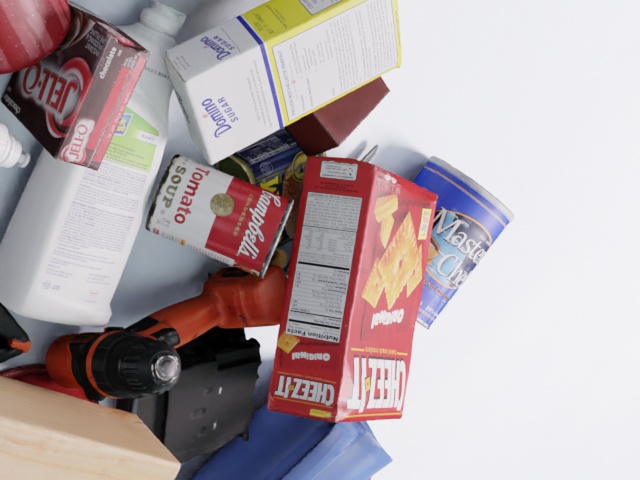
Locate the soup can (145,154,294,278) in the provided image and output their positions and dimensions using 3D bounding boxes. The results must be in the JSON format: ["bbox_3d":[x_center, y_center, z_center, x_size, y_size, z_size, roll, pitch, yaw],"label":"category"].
[{"bbox_3d":[-0.080,-0.020,0.851,0.102,0.068,0.068,22,106,-2],"label":"soup can"}]

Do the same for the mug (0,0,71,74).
[{"bbox_3d":[-0.205,-0.169,0.686,0.117,0.093,0.081,-60,150,-30],"label":"mug"}]

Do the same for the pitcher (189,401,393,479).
[{"bbox_3d":[-0.055,0.247,1.057,0.242,0.145,0.149,-42,136,-6],"label":"pitcher"}]

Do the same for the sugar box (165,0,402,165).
[{"bbox_3d":[-0.024,-0.136,0.802,0.176,0.048,0.093,-26,143,-11],"label":"sugar box"}]

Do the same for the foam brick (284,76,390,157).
[{"bbox_3d":[0.009,-0.116,0.888,0.051,0.053,0.078,49,63,-16],"label":"foam brick"}]

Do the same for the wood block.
[{"bbox_3d":[-0.225,0.167,0.811,0.205,0.091,0.090,26,93,-40],"label":"wood block"}]

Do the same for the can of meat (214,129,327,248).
[{"bbox_3d":[-0.040,-0.043,0.932,0.083,0.058,0.102,-26,132,-29],"label":"can of meat"}]

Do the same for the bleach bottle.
[{"bbox_3d":[-0.161,-0.060,0.812,0.102,0.068,0.251,15,104,-52],"label":"bleach bottle"}]

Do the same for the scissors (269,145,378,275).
[{"bbox_3d":[-0.007,0.001,1.019,0.201,0.016,0.096,-39,137,-13],"label":"scissors"}]

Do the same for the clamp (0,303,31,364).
[{"bbox_3d":[-0.293,0.058,0.794,0.171,0.039,0.120,0,123,-44],"label":"clamp"}]

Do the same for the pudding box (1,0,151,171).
[{"bbox_3d":[-0.169,-0.110,0.730,0.039,0.114,0.090,18,104,-40],"label":"pudding box"}]

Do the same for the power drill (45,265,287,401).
[{"bbox_3d":[-0.113,0.075,0.873,0.187,0.185,0.057,-21,101,-36],"label":"power drill"}]

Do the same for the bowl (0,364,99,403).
[{"bbox_3d":[-0.249,0.188,0.907,0.161,0.055,0.162,-22,130,-29],"label":"bowl"}]

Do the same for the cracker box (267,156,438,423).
[{"bbox_3d":[0.035,0.047,0.926,0.164,0.072,0.214,17,80,-65],"label":"cracker box"}]

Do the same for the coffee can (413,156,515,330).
[{"bbox_3d":[0.109,0.003,1.055,0.140,0.103,0.102,-53,138,1],"label":"coffee can"}]
